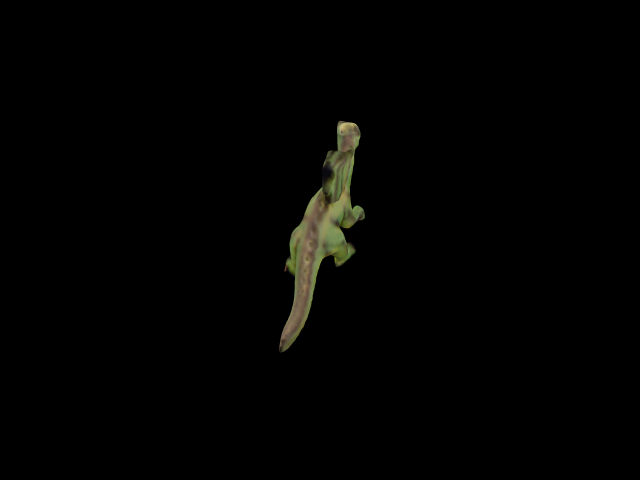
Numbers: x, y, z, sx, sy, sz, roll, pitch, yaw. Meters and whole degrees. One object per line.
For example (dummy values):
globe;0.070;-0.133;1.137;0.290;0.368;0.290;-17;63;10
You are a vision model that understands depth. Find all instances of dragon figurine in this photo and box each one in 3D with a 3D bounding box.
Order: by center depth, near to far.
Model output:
dragon figurine;0.003;-0.043;0.850;0.122;0.420;0.237;11;-38;9
